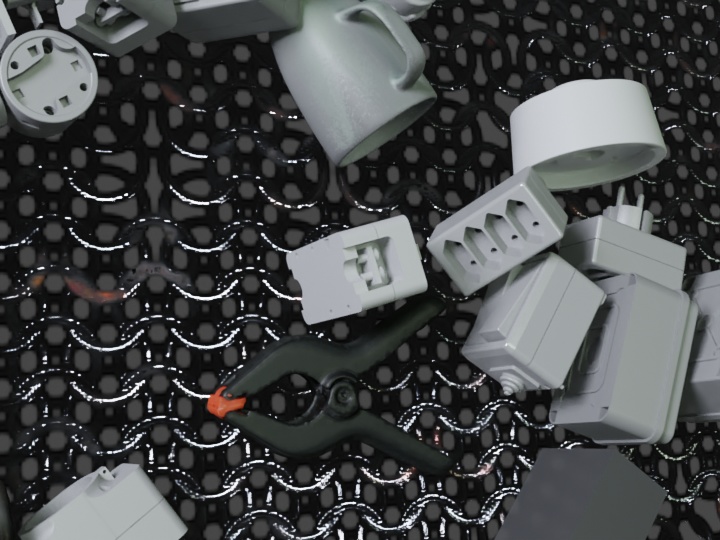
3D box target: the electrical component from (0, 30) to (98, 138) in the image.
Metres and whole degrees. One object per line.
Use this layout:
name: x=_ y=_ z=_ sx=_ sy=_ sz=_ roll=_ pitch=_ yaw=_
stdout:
electrical component: x=-0.188 y=-0.108 z=0.637 sx=0.055 sy=0.047 sz=0.055 roll=4 pitch=80 yaw=-25

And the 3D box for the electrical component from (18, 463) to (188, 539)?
electrical component: x=-0.154 y=0.153 z=0.610 sx=0.089 sy=0.050 sz=0.055 roll=-39 pitch=99 yaw=-25

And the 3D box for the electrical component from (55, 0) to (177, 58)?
electrical component: x=-0.148 y=-0.180 z=0.640 sx=0.056 sy=0.050 sz=0.089 roll=22 pitch=49 yaw=-63

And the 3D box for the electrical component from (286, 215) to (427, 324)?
electrical component: x=0.000 y=0.000 z=0.686 sx=0.056 sy=0.089 sz=0.050 roll=-16 pitch=89 yaw=-27

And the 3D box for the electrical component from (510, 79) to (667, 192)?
electrical component: x=0.160 y=-0.101 z=0.772 sx=0.108 sy=0.108 sz=0.060 roll=-2 pitch=77 yaw=-26

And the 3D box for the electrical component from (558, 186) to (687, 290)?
electrical component: x=0.199 y=-0.025 z=0.809 sx=0.083 sy=0.047 sz=0.075 roll=18 pitch=74 yaw=-22

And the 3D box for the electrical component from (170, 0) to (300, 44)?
electrical component: x=-0.076 y=-0.183 z=0.674 sx=0.061 sy=0.096 sz=0.061 roll=21 pitch=68 yaw=-63

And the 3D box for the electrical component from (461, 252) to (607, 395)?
electrical component: x=0.115 y=0.041 z=0.750 sx=0.061 sy=0.062 sz=0.096 roll=36 pitch=68 yaw=-16

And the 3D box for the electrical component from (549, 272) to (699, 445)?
electrical component: x=0.190 y=0.066 z=0.773 sx=0.057 sy=0.078 sz=0.113 roll=22 pitch=73 yaw=-18

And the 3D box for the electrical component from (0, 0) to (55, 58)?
electrical component: x=-0.215 y=-0.173 z=0.639 sx=0.064 sy=0.042 sz=0.081 roll=-25 pitch=94 yaw=-30

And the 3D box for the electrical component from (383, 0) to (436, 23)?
electrical component: x=0.039 y=-0.205 z=0.753 sx=0.048 sy=0.062 sz=0.048 roll=4 pitch=80 yaw=-25

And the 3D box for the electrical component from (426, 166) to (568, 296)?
electrical component: x=0.099 y=-0.034 z=0.753 sx=0.047 sy=0.083 sz=0.075 roll=52 pitch=27 yaw=-10

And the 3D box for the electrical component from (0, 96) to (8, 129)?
electrical component: x=-0.237 y=-0.070 z=0.609 sx=0.077 sy=0.044 sz=0.079 roll=-32 pitch=96 yaw=-26

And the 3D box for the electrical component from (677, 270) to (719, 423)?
electrical component: x=0.275 y=0.054 z=0.799 sx=0.056 sy=0.109 sz=0.108 roll=36 pitch=69 yaw=-13
